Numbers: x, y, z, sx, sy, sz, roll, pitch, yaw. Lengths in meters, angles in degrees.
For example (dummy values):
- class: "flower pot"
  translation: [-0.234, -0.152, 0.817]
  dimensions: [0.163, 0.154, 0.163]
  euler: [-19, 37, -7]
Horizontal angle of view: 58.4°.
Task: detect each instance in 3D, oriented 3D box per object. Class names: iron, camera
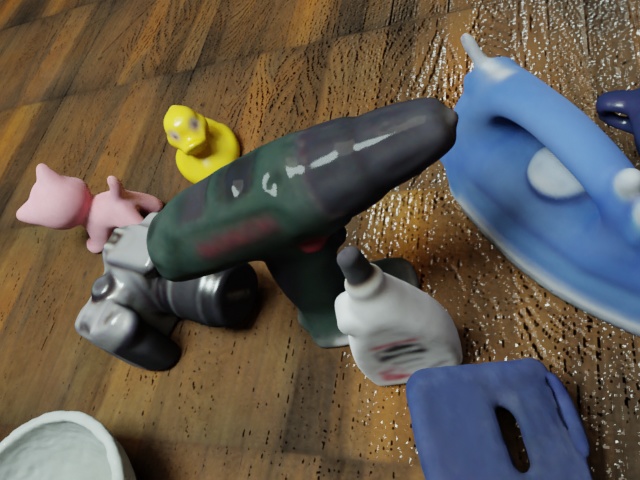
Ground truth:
- class: "iron"
  translation: [0.181, -0.045, 0.410]
  dimensions: [0.118, 0.142, 0.257]
  euler: [-35, 50, 1]
- class: "camera"
  translation: [-0.138, 0.046, 0.529]
  dimensions: [0.136, 0.101, 0.143]
  euler: [11, 64, 31]

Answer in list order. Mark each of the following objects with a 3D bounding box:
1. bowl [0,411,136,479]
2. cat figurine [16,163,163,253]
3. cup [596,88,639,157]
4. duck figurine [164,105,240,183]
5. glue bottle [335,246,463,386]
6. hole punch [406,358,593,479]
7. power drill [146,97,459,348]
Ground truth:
- class: "bowl"
  translation: [-0.206, 0.228, 0.457]
  dimensions: [0.167, 0.075, 0.167]
  euler: [-12, 54, 18]
- class: "cat figurine"
  translation: [-0.262, -0.041, 0.636]
  dimensions: [0.127, 0.118, 0.067]
  euler: [-11, 55, 19]
- class: "cup"
  translation: [0.261, -0.066, 0.416]
  dimensions: [0.117, 0.095, 0.092]
  euler: [22, 70, 35]
- class: "duck figurine"
  translation: [-0.144, -0.119, 0.653]
  dimensions: [0.077, 0.086, 0.104]
  euler: [-32, 50, 3]
- class: "glue bottle"
  translation: [0.045, 0.052, 0.390]
  dimensions: [0.078, 0.174, 0.037]
  euler: [-20, 52, 13]
- class: "hole punch"
  translation: [0.114, 0.128, 0.359]
  dimensions: [0.101, 0.091, 0.108]
  euler: [-20, 52, 12]
- class: "power drill"
  translation: [0.004, 0.002, 0.421]
  dimensions: [0.229, 0.209, 0.075]
  euler: [-15, 54, 17]
